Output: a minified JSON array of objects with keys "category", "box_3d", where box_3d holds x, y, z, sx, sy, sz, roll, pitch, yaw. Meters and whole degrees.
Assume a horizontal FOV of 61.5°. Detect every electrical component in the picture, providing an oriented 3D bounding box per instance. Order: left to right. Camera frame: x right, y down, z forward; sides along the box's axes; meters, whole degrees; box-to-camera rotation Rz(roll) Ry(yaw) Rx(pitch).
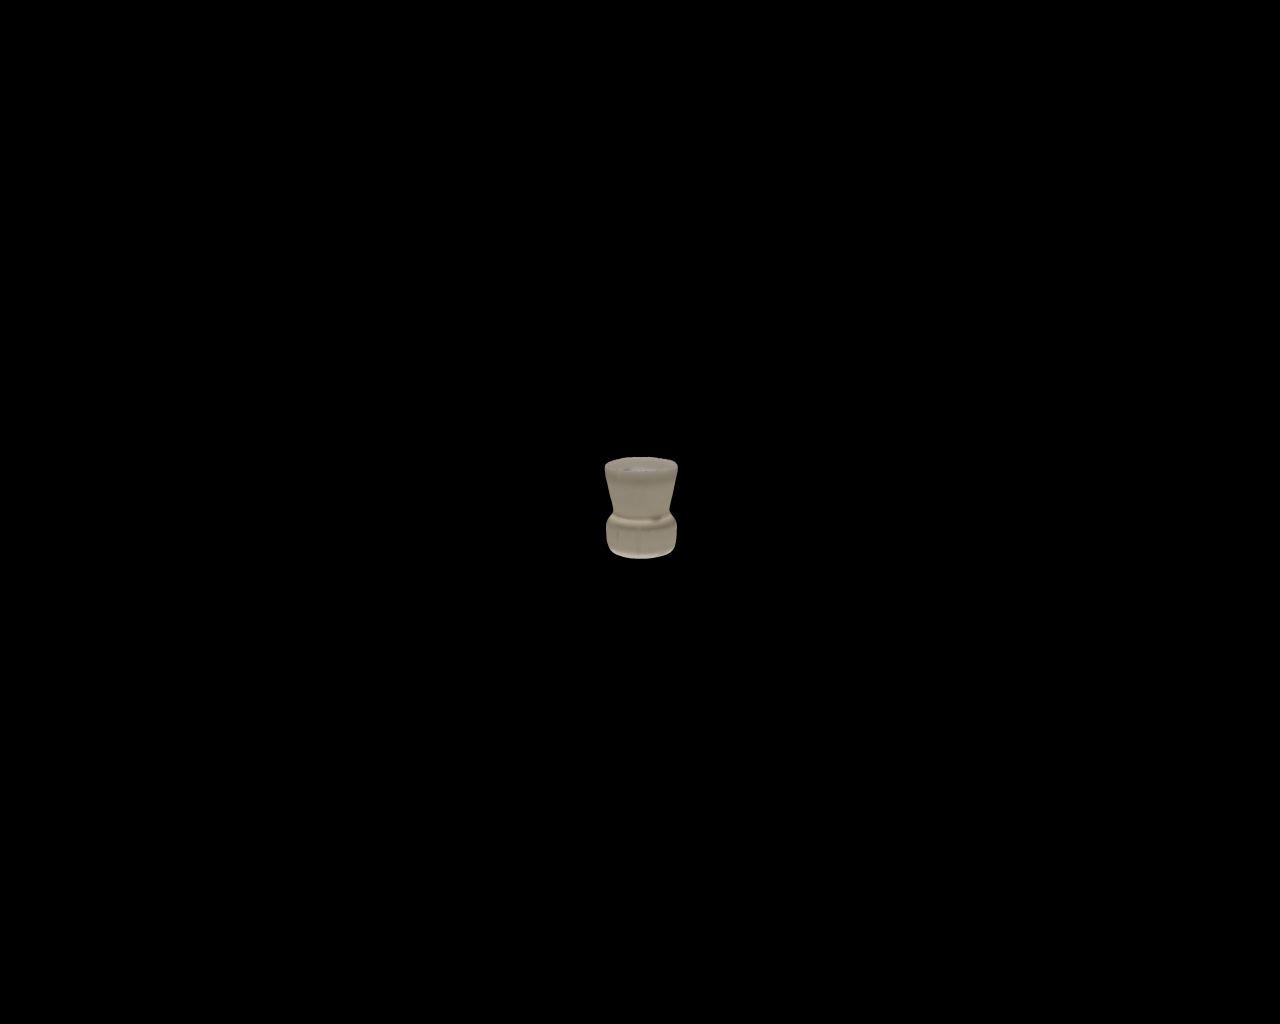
[{"category":"electrical component","box_3d":[0.001,-0.003,0.650,0.045,0.055,0.045,0,14,0]}]
